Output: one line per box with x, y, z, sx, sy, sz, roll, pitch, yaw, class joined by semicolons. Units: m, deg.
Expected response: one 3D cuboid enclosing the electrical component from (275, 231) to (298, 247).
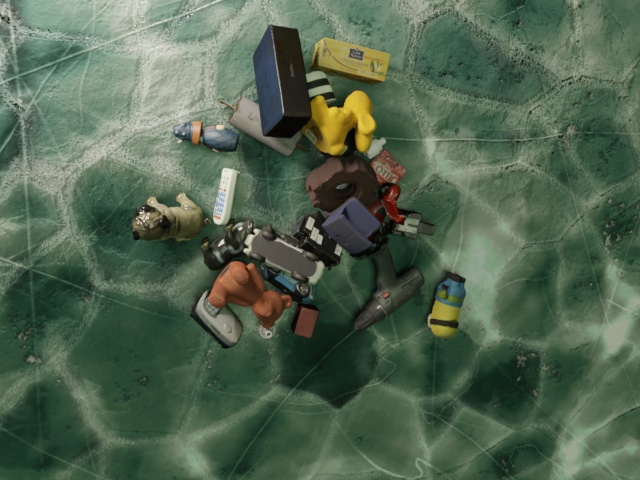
-0.076;0.009;1.367;0.094;0.063;0.021;29;101;-15;electrical component

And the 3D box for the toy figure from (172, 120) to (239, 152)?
-0.272;-0.247;1.279;0.154;0.058;0.064;12;92;-10;toy figure

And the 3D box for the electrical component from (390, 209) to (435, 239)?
0.245;-0.042;1.438;0.119;0.048;0.074;7;100;-14;electrical component

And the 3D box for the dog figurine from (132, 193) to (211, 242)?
-0.336;-0.037;1.236;0.172;0.191;0.121;-9;103;-13;dog figurine

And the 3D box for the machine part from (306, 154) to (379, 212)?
0.057;-0.131;1.326;0.179;0.056;0.179;-9;142;-7;machine part

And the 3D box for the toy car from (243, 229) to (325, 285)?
-0.086;0.042;1.293;0.202;0.056;0.073;26;81;-3;toy car

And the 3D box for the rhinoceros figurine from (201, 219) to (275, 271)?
-0.205;0.008;1.334;0.190;0.073;0.112;-29;104;-6;rhinoceros figurine

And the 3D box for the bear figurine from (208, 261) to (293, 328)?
-0.162;0.144;1.305;0.120;0.132;0.195;-44;106;7;bear figurine

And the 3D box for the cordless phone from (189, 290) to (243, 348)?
-0.225;0.166;1.365;0.184;0.089;0.146;-47;107;-20;cordless phone

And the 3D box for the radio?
-0.090;-0.352;1.219;0.073;0.131;0.229;0;73;-27;radio

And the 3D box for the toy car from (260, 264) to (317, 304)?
-0.068;0.087;1.374;0.161;0.109;0.103;38;68;-4;toy car

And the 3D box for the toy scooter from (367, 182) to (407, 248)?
0.159;-0.049;1.357;0.075;0.135;0.183;21;110;-32;toy scooter

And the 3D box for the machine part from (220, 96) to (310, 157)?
-0.131;-0.272;1.293;0.243;0.079;0.079;29;93;-17;machine part

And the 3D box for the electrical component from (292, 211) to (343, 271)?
-0.003;-0.004;1.356;0.134;0.115;0.058;35;136;-16;electrical component

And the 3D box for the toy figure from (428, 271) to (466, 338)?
0.354;0.182;1.484;0.082;0.089;0.180;16;99;-7;toy figure

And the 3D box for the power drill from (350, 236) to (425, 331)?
0.155;0.109;1.429;0.232;0.086;0.207;-29;103;-8;power drill

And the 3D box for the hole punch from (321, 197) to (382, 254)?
0.070;-0.022;1.301;0.142;0.092;0.116;41;130;-13;hole punch

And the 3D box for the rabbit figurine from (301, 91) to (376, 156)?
0.061;-0.282;1.250;0.173;0.121;0.162;-40;69;-23;rabbit figurine

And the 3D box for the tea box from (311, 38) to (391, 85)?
0.073;-0.429;1.299;0.170;0.098;0.068;8;100;-15;tea box

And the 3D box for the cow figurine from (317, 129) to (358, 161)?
0.075;-0.249;1.334;0.167;0.098;0.068;-41;102;0;cow figurine
